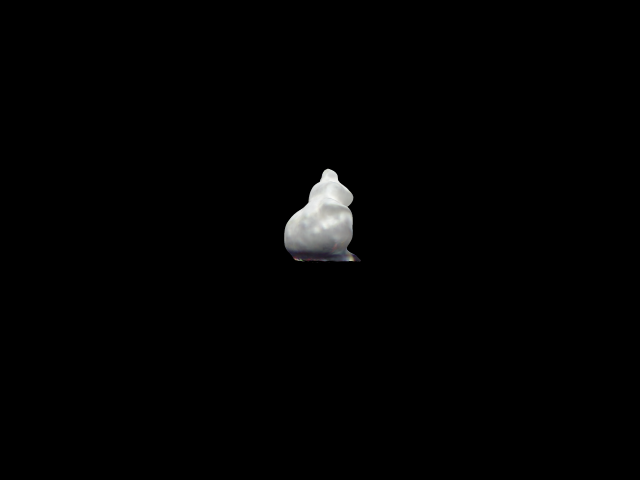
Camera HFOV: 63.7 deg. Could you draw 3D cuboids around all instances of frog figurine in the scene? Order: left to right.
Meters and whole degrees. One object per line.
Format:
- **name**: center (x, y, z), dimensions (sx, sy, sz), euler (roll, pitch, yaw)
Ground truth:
- **frog figurine**: center (0.003, -0.043, 0.850), dimensions (0.123, 0.160, 0.136), euler (2, -6, -22)
